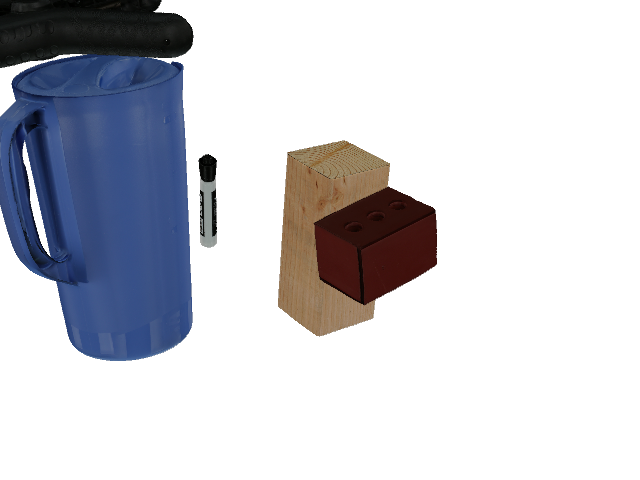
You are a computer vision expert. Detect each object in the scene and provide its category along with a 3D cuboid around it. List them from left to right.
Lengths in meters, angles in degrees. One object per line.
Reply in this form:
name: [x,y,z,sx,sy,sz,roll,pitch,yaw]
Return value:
clamp: [-0.163,-0.131,0.637,0.171,0.039,0.120,-3,22,-7]
pitcher: [-0.176,-0.024,0.875,0.149,0.243,0.145,-6,24,-8]
marker: [-0.120,-0.042,1.138,0.020,0.121,0.020,3,43,-3]
wood block: [0.013,-0.003,1.278,0.090,0.206,0.090,-15,32,-34]
foam brick: [0.042,0.003,0.792,0.078,0.051,0.053,-27,37,-32]
